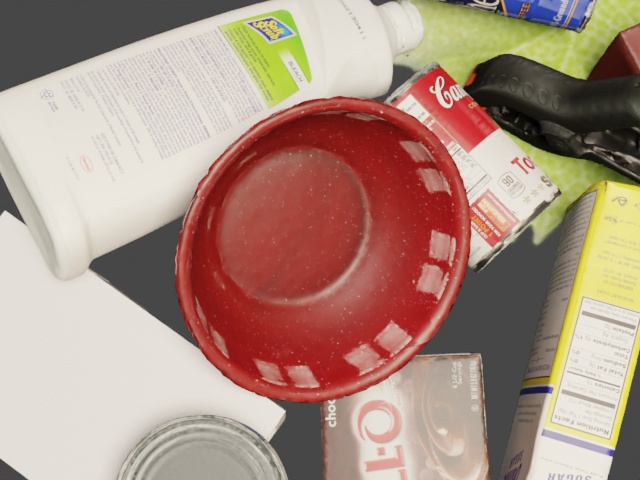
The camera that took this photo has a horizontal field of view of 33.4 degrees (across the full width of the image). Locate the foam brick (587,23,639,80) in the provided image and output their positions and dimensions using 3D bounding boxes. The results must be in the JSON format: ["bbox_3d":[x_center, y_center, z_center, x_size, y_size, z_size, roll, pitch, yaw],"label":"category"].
[{"bbox_3d":[0.192,-0.091,0.600,0.053,0.078,0.051,-24,80,-4],"label":"foam brick"}]

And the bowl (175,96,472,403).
[{"bbox_3d":[-0.004,0.001,0.556,0.161,0.055,0.162,-7,110,-21],"label":"bowl"}]

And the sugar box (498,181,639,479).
[{"bbox_3d":[0.139,0.062,0.569,0.048,0.093,0.176,13,82,4],"label":"sugar box"}]

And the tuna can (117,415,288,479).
[{"bbox_3d":[-0.057,0.130,0.530,0.086,0.034,0.086,0,81,1],"label":"tuna can"}]

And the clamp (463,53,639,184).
[{"bbox_3d":[0.148,-0.059,0.580,0.039,0.172,0.120,-50,124,-6],"label":"clamp"}]

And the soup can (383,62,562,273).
[{"bbox_3d":[0.076,-0.040,0.599,0.068,0.068,0.102,-42,83,-5],"label":"soup can"}]

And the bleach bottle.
[{"bbox_3d":[-0.047,-0.074,0.587,0.250,0.068,0.102,-25,77,-22],"label":"bleach bottle"}]

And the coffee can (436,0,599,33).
[{"bbox_3d":[0.092,-0.182,0.603,0.140,0.103,0.103,13,82,3],"label":"coffee can"}]

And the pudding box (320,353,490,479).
[{"bbox_3d":[0.046,0.120,0.589,0.090,0.039,0.113,-3,80,2],"label":"pudding box"}]
